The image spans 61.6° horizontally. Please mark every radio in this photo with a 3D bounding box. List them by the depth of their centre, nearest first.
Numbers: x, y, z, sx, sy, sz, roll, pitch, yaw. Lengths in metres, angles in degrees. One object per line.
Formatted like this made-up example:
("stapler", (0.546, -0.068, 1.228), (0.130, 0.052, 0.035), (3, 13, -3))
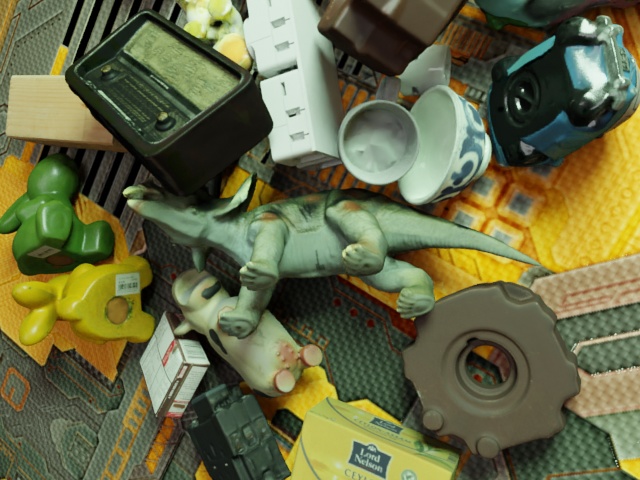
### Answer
("radio", (-0.168, -0.151, 0.573), (0.131, 0.073, 0.230), (-42, 54, -11))

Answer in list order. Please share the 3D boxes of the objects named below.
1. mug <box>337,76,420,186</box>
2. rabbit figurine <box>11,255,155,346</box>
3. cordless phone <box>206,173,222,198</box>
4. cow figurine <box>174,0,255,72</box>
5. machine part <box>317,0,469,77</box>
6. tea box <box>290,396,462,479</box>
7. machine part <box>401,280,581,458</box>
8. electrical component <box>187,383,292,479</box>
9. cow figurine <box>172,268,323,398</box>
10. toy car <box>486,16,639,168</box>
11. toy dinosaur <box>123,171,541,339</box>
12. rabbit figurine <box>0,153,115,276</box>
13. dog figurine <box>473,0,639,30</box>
("mug", (0.057, -0.118, 0.571), (0.081, 0.107, 0.109), (7, 101, -6))
("rabbit figurine", (-0.334, 0.091, 0.743), (0.173, 0.162, 0.121), (6, 106, 41))
("cordless phone", (-0.174, -0.102, 0.695), (0.147, 0.088, 0.184), (13, 100, 23))
("cow figurine", (-0.119, -0.246, 0.650), (0.068, 0.098, 0.167), (-32, 68, 8))
("machine part", (0.088, -0.263, 0.511), (0.087, 0.201, 0.201), (30, 105, -16))
("tea box", (0.060, 0.256, 0.600), (0.170, 0.068, 0.098), (14, 97, 24))
("machine part", (0.173, 0.130, 0.555), (0.180, 0.056, 0.179), (0, 89, 23))
("electrical component", (-0.107, 0.244, 0.657), (0.115, 0.058, 0.134), (-42, 74, 48))
("cow figurine", (-0.102, 0.110, 0.655), (0.195, 0.085, 0.127), (44, 143, 3))
("toy car", (0.233, -0.133, 0.496), (0.103, 0.161, 0.109), (-4, 79, -19))
("toy dinosaur", (0.004, -0.006, 0.585), (0.405, 0.192, 0.131), (-2, 134, 0))
("rabbit figurine", (-0.389, -0.039, 0.791), (0.159, 0.121, 0.170), (-26, 62, 29))
("dog figurine", (0.273, -0.235, 0.481), (0.219, 0.108, 0.191), (44, 106, 14))
